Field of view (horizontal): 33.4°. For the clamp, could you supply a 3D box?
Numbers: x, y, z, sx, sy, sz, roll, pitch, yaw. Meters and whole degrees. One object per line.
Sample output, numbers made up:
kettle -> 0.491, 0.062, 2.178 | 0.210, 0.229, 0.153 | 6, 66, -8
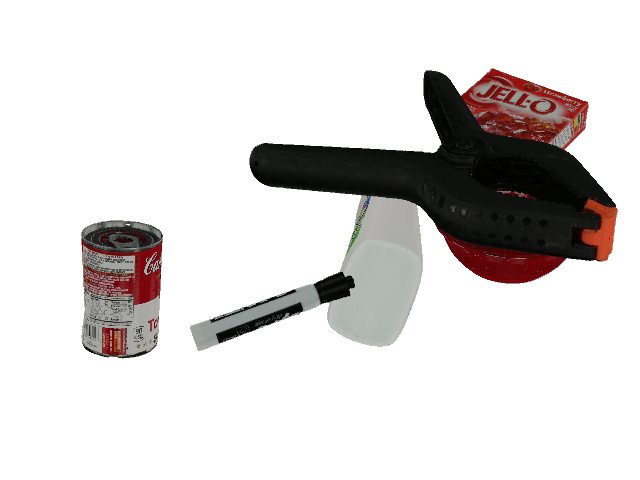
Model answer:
clamp -> 0.071, -0.038, 0.614 | 0.164, 0.036, 0.210 | -24, 38, -27

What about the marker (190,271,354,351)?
marker -> -0.033, 0.049, 0.757 | 0.121, 0.020, 0.020 | -19, 3, -8

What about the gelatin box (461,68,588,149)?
gelatin box -> 0.148, -0.092, 0.822 | 0.089, 0.030, 0.073 | 28, 53, 31

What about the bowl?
bowl -> 0.201, -0.001, 1.143 | 0.162, 0.055, 0.162 | -1, 30, 0

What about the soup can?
soup can -> -0.172, 0.042, 0.916 | 0.068, 0.102, 0.068 | 5, 20, -2

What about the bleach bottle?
bleach bottle -> 0.057, -0.002, 1.012 | 0.068, 0.103, 0.250 | 19, 22, -2
